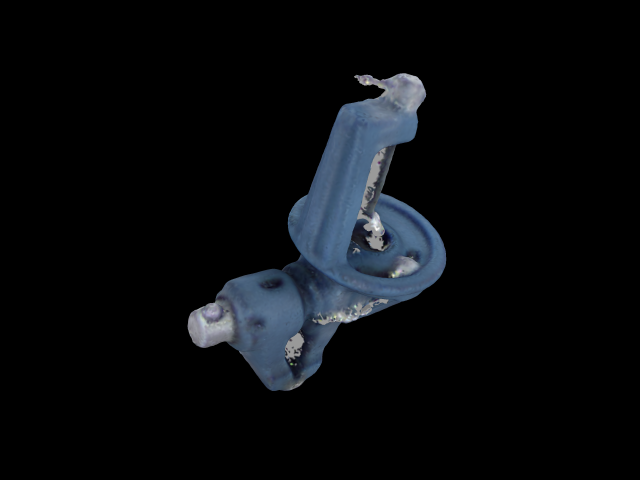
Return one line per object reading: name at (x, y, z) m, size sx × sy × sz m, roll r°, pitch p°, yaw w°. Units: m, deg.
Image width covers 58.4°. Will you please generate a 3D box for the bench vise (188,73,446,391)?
bench vise at (0.013, 0.007, 0.395) m, size 0.121 × 0.220 × 0.208 m, roll 30°, pitch 54°, yaw 25°
